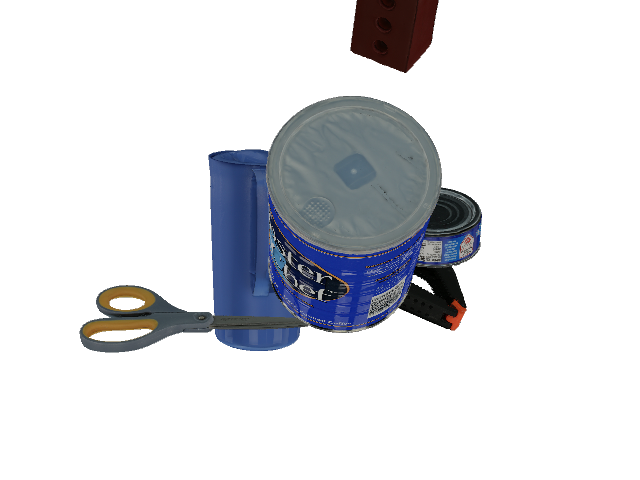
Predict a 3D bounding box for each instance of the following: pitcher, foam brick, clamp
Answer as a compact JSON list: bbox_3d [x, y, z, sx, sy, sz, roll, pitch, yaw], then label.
[{"bbox_3d":[-0.075,0.011,1.320,0.145,0.243,0.148,11,15,37],"label":"pitcher"},{"bbox_3d":[0.060,-0.183,0.842,0.053,0.078,0.051,24,50,16],"label":"foam brick"},{"bbox_3d":[0.073,0.022,1.169,0.164,0.036,0.210,-15,50,-33],"label":"clamp"}]

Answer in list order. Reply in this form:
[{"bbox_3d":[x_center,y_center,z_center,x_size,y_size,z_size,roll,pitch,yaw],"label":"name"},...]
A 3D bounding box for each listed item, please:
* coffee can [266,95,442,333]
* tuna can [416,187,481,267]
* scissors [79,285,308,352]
[{"bbox_3d":[0.017,-0.012,0.682,0.103,0.103,0.140,0,-24,-2],"label":"coffee can"},{"bbox_3d":[0.098,-0.013,0.932,0.086,0.034,0.086,-1,32,0],"label":"tuna can"},{"bbox_3d":[-0.119,0.064,0.976,0.201,0.016,0.096,-8,35,-15],"label":"scissors"}]
